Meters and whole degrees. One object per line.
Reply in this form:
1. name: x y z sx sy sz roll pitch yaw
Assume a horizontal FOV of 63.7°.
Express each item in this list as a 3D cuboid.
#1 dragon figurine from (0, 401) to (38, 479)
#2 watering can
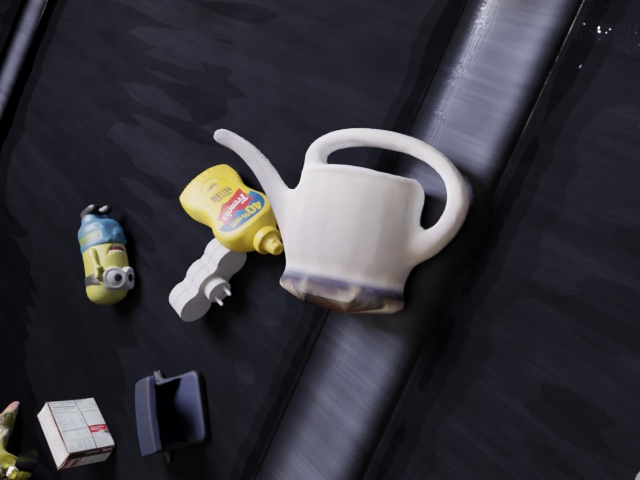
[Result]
1. dragon figurine: -0.584 0.498 0.944 0.238 0.122 0.419 -54 43 48
2. watering can: 0.002 -0.032 0.641 0.348 0.103 0.225 10 84 22
